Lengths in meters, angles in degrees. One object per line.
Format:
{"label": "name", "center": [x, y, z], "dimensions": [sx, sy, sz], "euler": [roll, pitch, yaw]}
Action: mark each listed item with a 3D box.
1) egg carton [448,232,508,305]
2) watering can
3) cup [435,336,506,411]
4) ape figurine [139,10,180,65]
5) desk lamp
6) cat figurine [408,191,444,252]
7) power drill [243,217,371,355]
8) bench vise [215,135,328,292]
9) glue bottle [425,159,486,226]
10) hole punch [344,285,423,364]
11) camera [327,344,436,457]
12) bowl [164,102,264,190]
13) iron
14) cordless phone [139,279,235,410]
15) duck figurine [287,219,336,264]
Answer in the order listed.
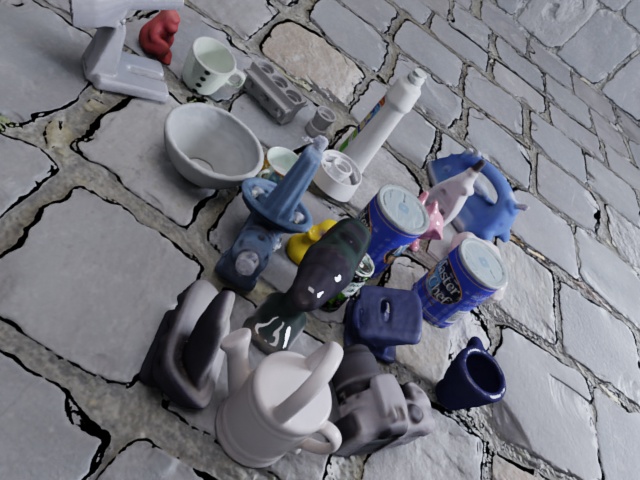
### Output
{"label": "egg carton", "center": [0.310, 0.054, 1.139], "dimensions": [0.107, 0.069, 0.150], "euler": [21, 44, -22]}
{"label": "watering can", "center": [-0.044, 0.175, 0.651], "dimensions": [0.173, 0.193, 0.101], "euler": [27, 41, -16]}
{"label": "cup", "center": [0.227, 0.217, 0.905], "dimensions": [0.092, 0.094, 0.117], "euler": [25, 42, -18]}
{"label": "ape figurine", "center": [-0.285, -0.382, 1.047], "dimensions": [0.076, 0.092, 0.078], "euler": [36, 40, -5]}
{"label": "desk lamp", "center": [-0.312, -0.345, 0.897], "dimensions": [0.204, 0.213, 0.117], "euler": [4, 52, -36]}
{"label": "cat figurine", "center": [0.195, -0.040, 1.096], "dimensions": [0.067, 0.117, 0.128], "euler": [25, 42, -18]}
{"label": "power drill", "center": [-0.016, 0.066, 0.761], "dimensions": [0.075, 0.208, 0.230], "euler": [40, 40, -1]}
{"label": "bench vise", "center": [-0.053, -0.035, 0.815], "dimensions": [0.122, 0.219, 0.207], "euler": [20, 44, -23]}
{"label": "glue bottle", "center": [0.280, -0.104, 1.177], "dimensions": [0.037, 0.173, 0.078], "euler": [-11, 61, -43]}
{"label": "hole punch", "center": [0.098, 0.124, 0.890], "dimensions": [0.101, 0.091, 0.108], "euler": [25, 42, -18]}
{"label": "camera", "center": [0.077, 0.211, 0.787], "dimensions": [0.144, 0.100, 0.136], "euler": [5, 51, -35]}
{"label": "bowl", "center": [-0.179, -0.137, 0.921], "dimensions": [0.168, 0.074, 0.167], "euler": [22, 43, -22]}
{"label": "iron", "center": [0.345, -0.117, 1.266], "dimensions": [0.119, 0.141, 0.258], "euler": [-9, 60, -43]}
{"label": "cordless phone", "center": [-0.127, 0.097, 0.664], "dimensions": [0.094, 0.184, 0.147], "euler": [25, 42, -18]}
{"label": "duck figurine", "center": [0.009, 0.003, 0.933], "dimensions": [0.105, 0.086, 0.077], "euler": [18, 45, -25]}
